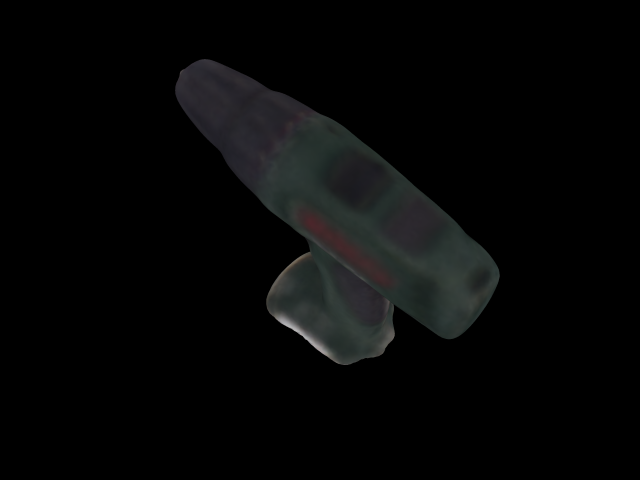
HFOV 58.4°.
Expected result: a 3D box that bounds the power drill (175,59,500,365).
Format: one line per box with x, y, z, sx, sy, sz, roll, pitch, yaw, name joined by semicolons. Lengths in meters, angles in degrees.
0.004;0.001;0.400;0.229;0.208;0.076;32;64;18;power drill
